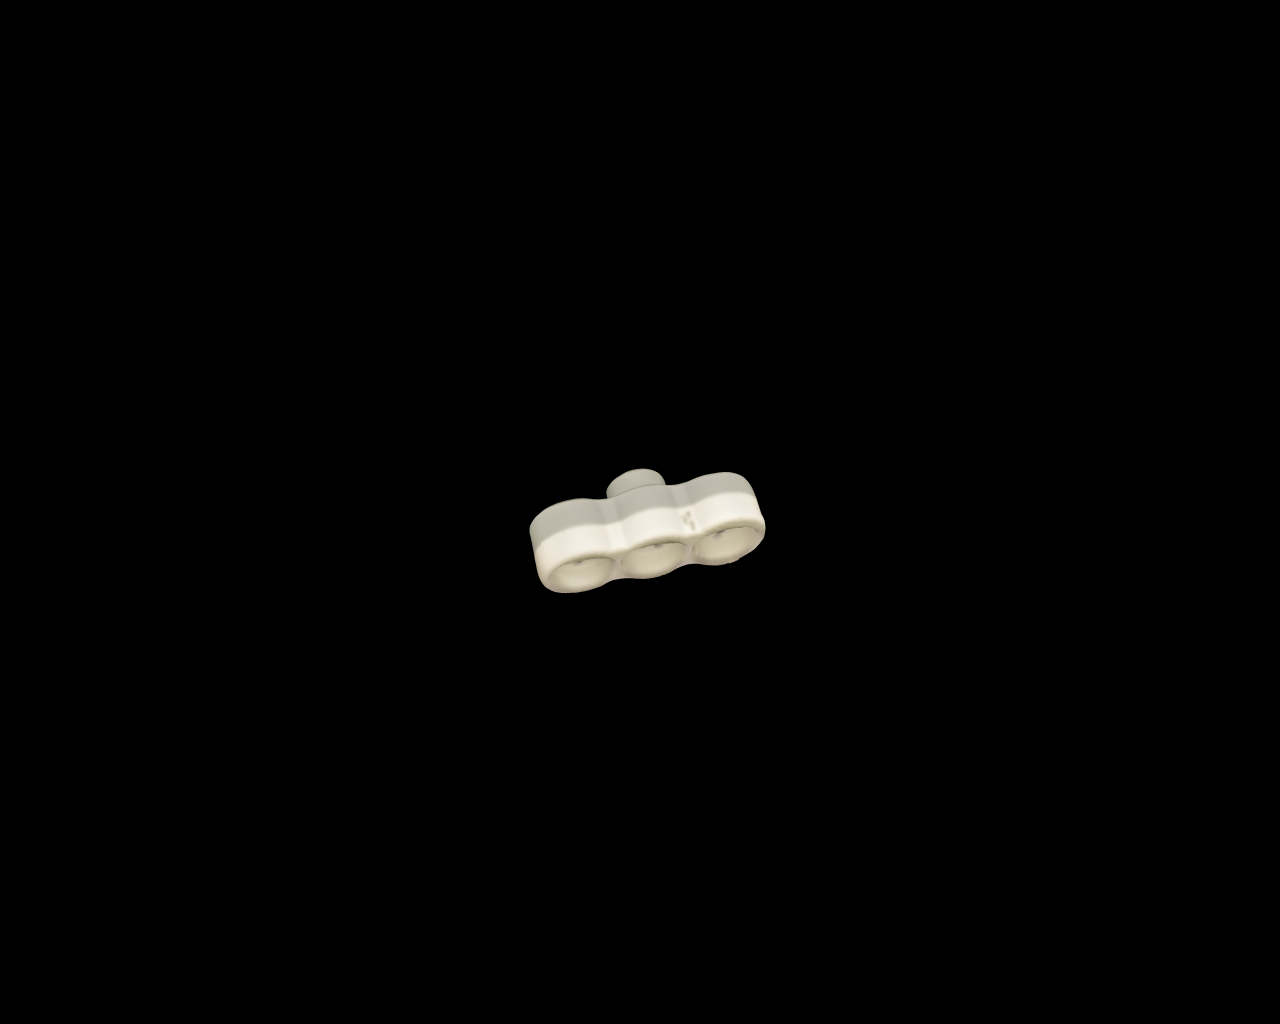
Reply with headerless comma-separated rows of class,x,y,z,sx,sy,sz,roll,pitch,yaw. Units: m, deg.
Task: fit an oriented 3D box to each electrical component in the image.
electrical component,0.001,-0.003,0.650,0.138,0.074,0.052,-11,-30,-6
